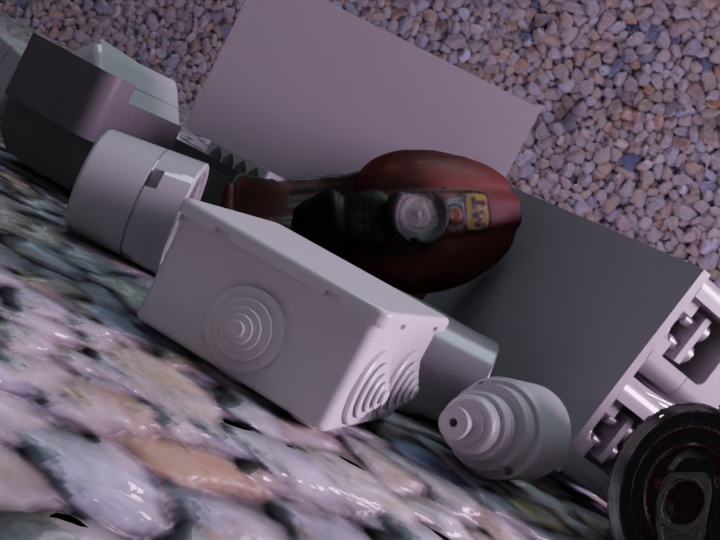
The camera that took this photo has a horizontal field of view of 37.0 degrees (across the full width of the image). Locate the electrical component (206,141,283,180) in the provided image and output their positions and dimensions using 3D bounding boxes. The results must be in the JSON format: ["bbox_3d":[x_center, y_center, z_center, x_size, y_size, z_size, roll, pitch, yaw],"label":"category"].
[{"bbox_3d":[-0.092,-0.073,0.963,0.083,0.047,0.076,31,7,38],"label":"electrical component"}]

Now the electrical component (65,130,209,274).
[{"bbox_3d":[-0.101,-0.032,0.488,0.047,0.055,0.055,23,5,-3],"label":"electrical component"}]

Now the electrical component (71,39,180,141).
[{"bbox_3d":[-0.169,-0.111,0.744,0.062,0.061,0.096,-15,-18,29],"label":"electrical component"}]

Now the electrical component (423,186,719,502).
[{"bbox_3d":[0.106,0.034,0.550,0.060,0.105,0.186,37,1,-24],"label":"electrical component"}]

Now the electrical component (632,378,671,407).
[{"bbox_3d":[0.127,0.067,0.646,0.078,0.057,0.113,25,6,-26],"label":"electrical component"}]

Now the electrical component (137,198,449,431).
[{"bbox_3d":[-0.024,0.018,0.407,0.100,0.048,0.100,29,5,18],"label":"electrical component"}]

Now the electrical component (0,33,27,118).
[{"bbox_3d":[-0.227,-0.121,0.770,0.076,0.047,0.083,41,8,13],"label":"electrical component"}]

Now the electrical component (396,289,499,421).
[{"bbox_3d":[0.019,0.033,0.497,0.077,0.044,0.079,27,5,0],"label":"electrical component"}]

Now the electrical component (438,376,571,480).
[{"bbox_3d":[0.053,0.062,0.421,0.040,0.040,0.078,31,6,32],"label":"electrical component"}]

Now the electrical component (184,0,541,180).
[{"bbox_3d":[0.003,-0.091,0.668,0.186,0.105,0.060,28,5,4],"label":"electrical component"}]
